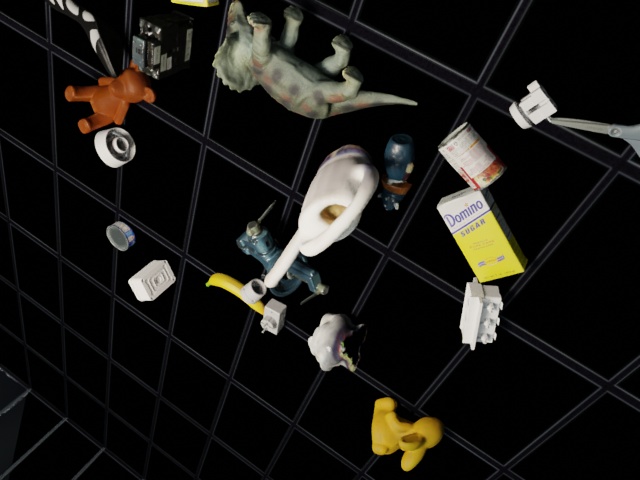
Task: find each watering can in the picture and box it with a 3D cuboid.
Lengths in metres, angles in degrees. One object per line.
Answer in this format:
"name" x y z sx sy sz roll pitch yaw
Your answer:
"watering can" 0.003 -0.051 1.006 0.103 0.230 0.342 35 135 -16

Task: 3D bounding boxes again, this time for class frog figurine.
"frog figurine" 0.020 0.246 1.260 0.159 0.122 0.138 0 86 42
